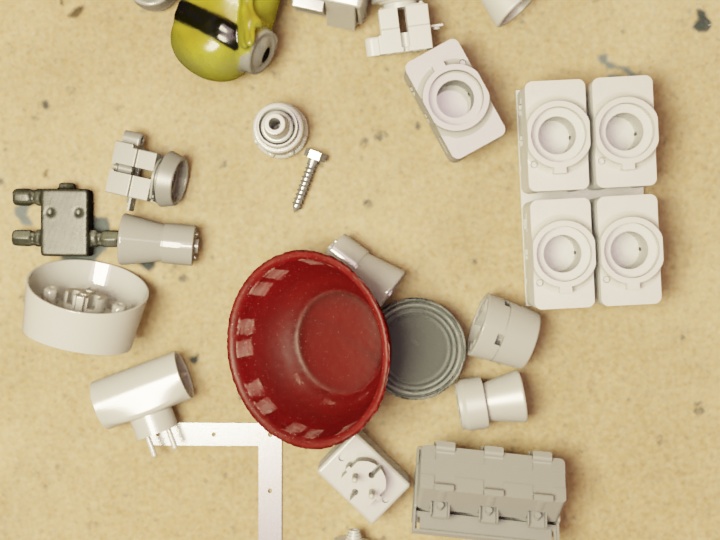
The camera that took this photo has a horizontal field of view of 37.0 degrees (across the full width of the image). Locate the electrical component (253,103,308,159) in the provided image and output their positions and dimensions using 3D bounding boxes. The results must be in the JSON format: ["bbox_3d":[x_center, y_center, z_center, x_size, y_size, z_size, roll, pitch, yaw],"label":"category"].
[{"bbox_3d":[-0.069,-0.119,0.899,0.048,0.062,0.048,0,91,1],"label":"electrical component"}]

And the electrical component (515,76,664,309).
[{"bbox_3d":[0.191,-0.063,0.898,0.105,0.060,0.186,-3,91,1],"label":"electrical component"}]

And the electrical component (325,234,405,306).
[{"bbox_3d":[0.000,0.000,0.912,0.065,0.044,0.044,37,92,4],"label":"electrical component"}]

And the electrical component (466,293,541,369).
[{"bbox_3d":[0.121,0.053,0.906,0.047,0.055,0.055,18,92,-3],"label":"electrical component"}]

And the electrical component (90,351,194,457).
[{"bbox_3d":[-0.179,0.119,0.915,0.077,0.043,0.079,-20,89,1],"label":"electrical component"}]

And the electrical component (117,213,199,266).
[{"bbox_3d":[-0.170,-0.023,0.914,0.065,0.044,0.044,5,92,-4],"label":"electrical component"}]

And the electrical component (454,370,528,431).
[{"bbox_3d":[0.111,0.111,0.911,0.055,0.045,0.045,-9,91,1],"label":"electrical component"}]

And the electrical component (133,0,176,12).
[{"bbox_3d":[-0.176,-0.241,0.897,0.043,0.062,0.043,0,92,1],"label":"electrical component"}]

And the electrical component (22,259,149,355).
[{"bbox_3d":[-0.228,0.032,0.890,0.099,0.099,0.064,14,98,0],"label":"electrical component"}]

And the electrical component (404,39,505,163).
[{"bbox_3d":[0.078,-0.140,0.899,0.050,0.055,0.089,-29,91,1],"label":"electrical component"}]

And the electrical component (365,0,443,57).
[{"bbox_3d":[0.035,-0.211,0.904,0.066,0.048,0.055,-7,99,1],"label":"electrical component"}]

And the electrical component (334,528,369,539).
[{"bbox_3d":[-0.006,0.261,0.918,0.043,0.043,0.081,1,92,1],"label":"electrical component"}]

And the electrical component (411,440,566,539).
[{"bbox_3d":[0.107,0.183,0.898,0.121,0.063,0.078,6,51,1],"label":"electrical component"}]

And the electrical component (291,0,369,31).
[{"bbox_3d":[-0.023,-0.236,0.878,0.062,0.096,0.061,12,93,1],"label":"electrical component"}]

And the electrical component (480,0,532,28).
[{"bbox_3d":[0.111,-0.243,0.904,0.044,0.044,0.065,-41,86,2],"label":"electrical component"}]

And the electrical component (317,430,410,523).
[{"bbox_3d":[0.003,0.174,0.898,0.066,0.076,0.047,44,92,-1],"label":"electrical component"}]

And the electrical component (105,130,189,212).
[{"bbox_3d":[-0.179,-0.080,0.910,0.055,0.048,0.066,13,92,8],"label":"electrical component"}]
